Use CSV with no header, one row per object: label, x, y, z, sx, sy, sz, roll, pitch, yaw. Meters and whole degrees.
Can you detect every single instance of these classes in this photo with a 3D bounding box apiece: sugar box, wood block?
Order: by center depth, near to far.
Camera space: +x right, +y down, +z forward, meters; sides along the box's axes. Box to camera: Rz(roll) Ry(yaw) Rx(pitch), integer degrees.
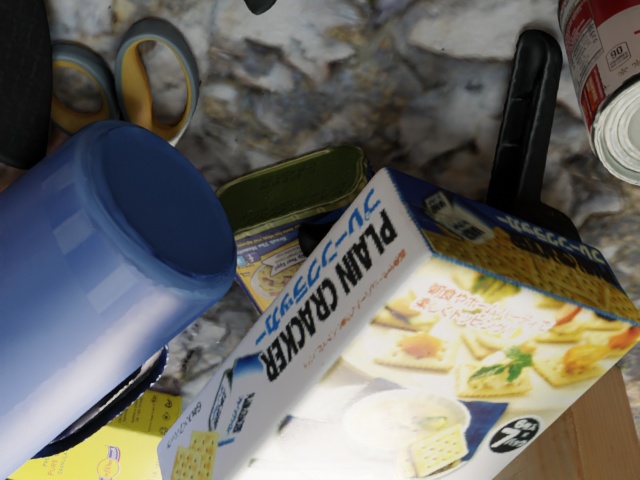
wood block,0.143,0.158,0.650,0.090,0.206,0.090,-31,126,28
sugar box,-0.191,0.131,0.745,0.176,0.048,0.093,12,133,-12

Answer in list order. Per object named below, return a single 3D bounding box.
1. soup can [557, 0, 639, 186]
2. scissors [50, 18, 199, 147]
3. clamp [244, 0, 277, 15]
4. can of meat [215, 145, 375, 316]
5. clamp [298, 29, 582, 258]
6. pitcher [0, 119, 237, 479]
soup can,0.150,-0.082,0.491,0.068,0.102,0.068,1,134,1
scissors,-0.109,-0.037,0.601,0.096,0.016,0.202,7,133,-3
clamp,-0.078,-0.164,0.451,0.120,0.039,0.171,-2,144,-2
can of meat,-0.004,0.001,0.607,0.102,0.057,0.084,-17,129,16
clamp,0.085,0.008,0.587,0.164,0.036,0.210,-35,132,-6
pitcher,-0.155,0.049,0.578,0.243,0.149,0.145,-36,95,24
